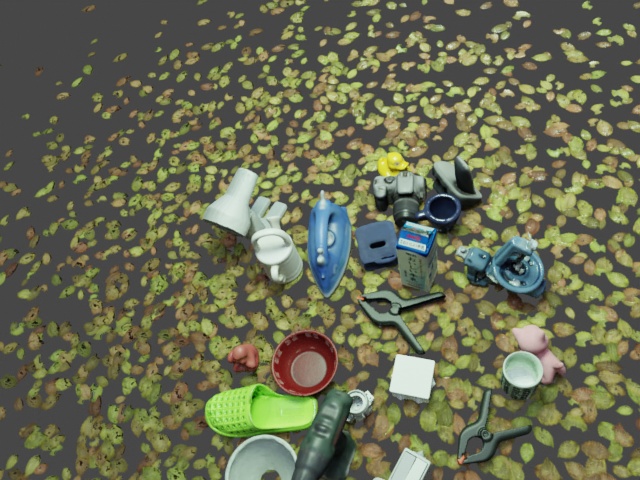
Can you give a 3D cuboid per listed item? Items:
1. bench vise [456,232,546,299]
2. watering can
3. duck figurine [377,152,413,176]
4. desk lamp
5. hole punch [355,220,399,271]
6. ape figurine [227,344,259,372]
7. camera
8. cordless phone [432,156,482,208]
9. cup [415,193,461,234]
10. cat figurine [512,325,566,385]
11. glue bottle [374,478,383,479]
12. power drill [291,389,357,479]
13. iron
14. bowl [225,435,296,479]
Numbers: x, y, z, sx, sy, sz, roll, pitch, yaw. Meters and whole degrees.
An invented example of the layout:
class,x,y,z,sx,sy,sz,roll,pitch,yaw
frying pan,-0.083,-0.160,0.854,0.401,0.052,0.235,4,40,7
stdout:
class,x,y,z,sx,sy,sz,roll,pitch,yaw
bench vise,0.414,0.055,1.305,0.207,0.220,0.121,2,60,14
watering can,-0.117,0.020,1.460,0.101,0.194,0.172,-27,57,-4
duck figurine,0.205,-0.211,1.591,0.104,0.086,0.077,29,69,26
desk lamp,-0.201,-0.079,1.528,0.117,0.214,0.203,19,65,22
hole punch,0.151,0.014,1.465,0.108,0.091,0.101,-14,57,4
ape figurine,-0.186,0.281,1.380,0.077,0.092,0.076,35,72,28
camera,0.211,-0.107,1.519,0.143,0.101,0.137,-2,59,12
cordless phone,0.351,-0.175,1.478,0.094,0.185,0.147,-31,58,-6
cup,0.303,-0.055,1.470,0.117,0.095,0.091,-16,57,3
cat figurine,0.476,0.237,1.242,0.067,0.118,0.127,-35,58,-9
glue bottle,0.127,0.497,1.131,0.078,0.173,0.037,24,67,25
power drill,0.014,0.432,1.175,0.075,0.209,0.230,13,63,20
iron,0.014,0.005,1.471,0.118,0.142,0.258,-4,59,11
bowl,-0.116,0.513,1.235,0.167,0.075,0.167,-6,59,9
